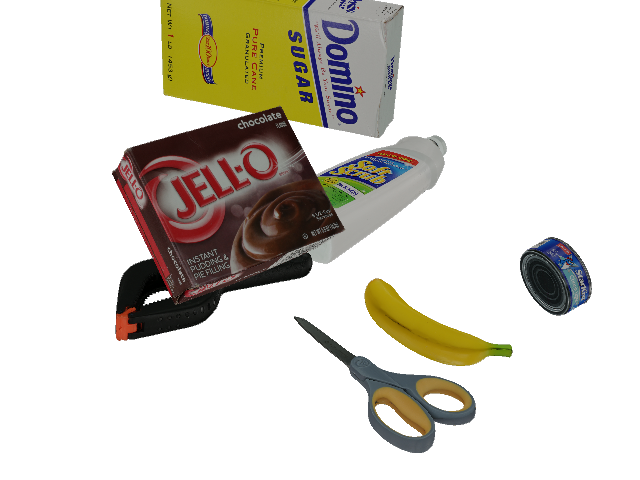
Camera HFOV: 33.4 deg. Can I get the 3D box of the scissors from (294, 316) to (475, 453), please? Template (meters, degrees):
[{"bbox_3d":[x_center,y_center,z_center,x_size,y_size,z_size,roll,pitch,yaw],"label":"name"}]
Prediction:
[{"bbox_3d":[0.055,0.108,0.887,0.096,0.016,0.202,-8,29,-19],"label":"scissors"}]

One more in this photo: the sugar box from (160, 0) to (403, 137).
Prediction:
[{"bbox_3d":[-0.031,-0.139,0.792,0.176,0.093,0.048,14,34,17],"label":"sugar box"}]

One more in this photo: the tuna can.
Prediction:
[{"bbox_3d":[0.266,0.041,1.215,0.033,0.086,0.086,-27,10,-20],"label":"tuna can"}]

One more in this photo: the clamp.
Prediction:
[{"bbox_3d":[-0.131,0.030,1.017,0.165,0.036,0.209,26,37,28],"label":"clamp"}]

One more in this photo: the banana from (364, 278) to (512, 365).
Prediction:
[{"bbox_3d":[0.096,0.084,1.066,0.069,0.037,0.198,3,18,-42],"label":"banana"}]

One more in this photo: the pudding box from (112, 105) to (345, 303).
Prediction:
[{"bbox_3d":[-0.054,-0.023,0.635,0.113,0.090,0.039,-21,-11,-36],"label":"pudding box"}]

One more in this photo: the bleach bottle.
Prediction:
[{"bbox_3d":[0.056,-0.064,1.240,0.103,0.068,0.250,26,43,33],"label":"bleach bottle"}]
